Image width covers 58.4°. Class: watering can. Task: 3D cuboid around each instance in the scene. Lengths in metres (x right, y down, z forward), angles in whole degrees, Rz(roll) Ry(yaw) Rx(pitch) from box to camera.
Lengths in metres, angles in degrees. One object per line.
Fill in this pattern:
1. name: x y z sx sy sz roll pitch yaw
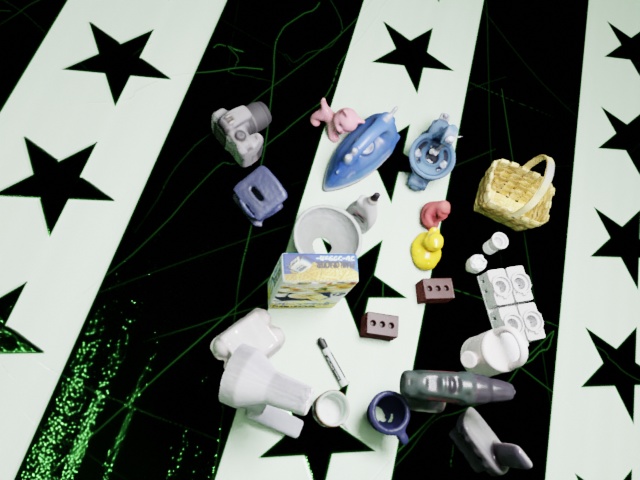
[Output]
1. watering can: 0.399 0.256 1.296 0.173 0.194 0.101 -34 80 -23

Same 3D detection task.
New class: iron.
1. iron: 0.106 -0.232 1.437 0.118 0.141 0.259 41 66 4

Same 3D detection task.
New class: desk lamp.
1. desk lamp: -0.100 0.303 1.142 0.203 0.213 0.118 24 66 -4

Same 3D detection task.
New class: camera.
1. camera: -0.177 -0.278 1.406 0.137 0.100 0.143 -35 81 -23

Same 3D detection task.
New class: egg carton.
1. egg carton: -0.154 0.224 1.238 0.150 0.069 0.107 -37 82 -23

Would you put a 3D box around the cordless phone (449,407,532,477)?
1. cordless phone: 0.373 0.431 1.227 0.094 0.185 0.147 -37 82 -23

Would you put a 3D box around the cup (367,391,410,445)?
1. cup: 0.145 0.388 1.236 0.092 0.095 0.117 -26 78 -21

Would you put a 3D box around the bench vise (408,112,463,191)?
1. bench vise: 0.290 -0.252 1.448 0.121 0.219 0.207 7 68 -11

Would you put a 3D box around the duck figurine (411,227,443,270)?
1. duck figurine: 0.273 0.018 1.414 0.077 0.086 0.104 15 67 -8

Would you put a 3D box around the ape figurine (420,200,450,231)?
1. ape figurine: 0.299 -0.071 1.451 0.078 0.092 0.076 -12 73 -18

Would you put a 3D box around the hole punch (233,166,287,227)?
1. hole punch: -0.142 -0.103 1.353 0.101 0.091 0.108 -36 81 -23

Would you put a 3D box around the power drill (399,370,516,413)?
1. power drill: 0.268 0.324 1.229 0.230 0.208 0.075 8 68 -11

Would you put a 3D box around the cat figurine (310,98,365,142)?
1. cat figurine: 0.047 -0.315 1.467 0.128 0.117 0.067 40 66 3

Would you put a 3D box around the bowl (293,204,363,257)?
1. bowl: 0.012 0.005 1.360 0.168 0.074 0.167 5 69 -12

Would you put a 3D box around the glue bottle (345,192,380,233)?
1. glue bottle: 0.109 -0.075 1.361 0.078 0.173 0.037 36 66 2
